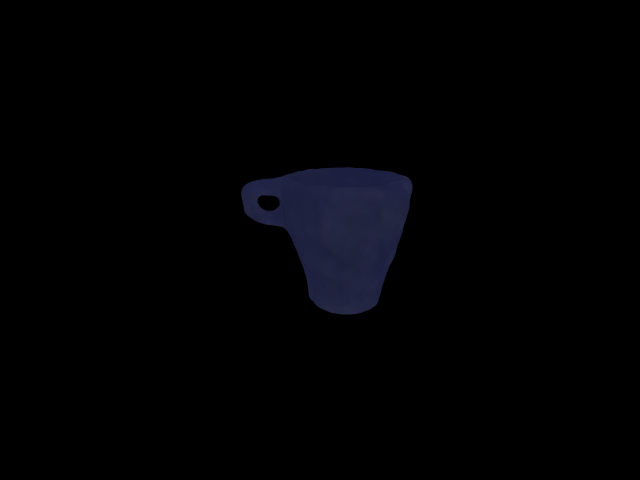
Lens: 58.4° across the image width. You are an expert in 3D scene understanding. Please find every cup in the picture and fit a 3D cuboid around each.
[{"bbox_3d":[0.004,0.001,0.400,0.117,0.095,0.092,1,15,5],"label":"cup"}]
